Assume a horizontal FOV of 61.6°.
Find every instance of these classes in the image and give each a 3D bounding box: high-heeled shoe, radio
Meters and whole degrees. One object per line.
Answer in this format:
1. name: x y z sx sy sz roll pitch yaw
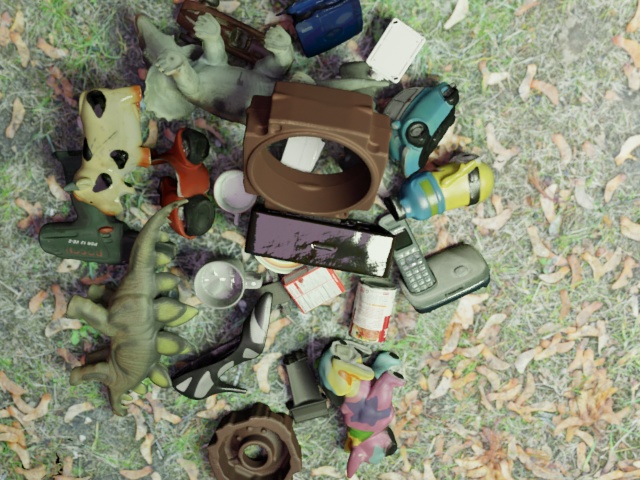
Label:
1. high-heeled shoe: -0.174 0.181 0.945 0.145 0.086 0.248 16 109 -8
2. radio: -0.002 -0.003 0.871 0.230 0.131 0.073 11 100 -6

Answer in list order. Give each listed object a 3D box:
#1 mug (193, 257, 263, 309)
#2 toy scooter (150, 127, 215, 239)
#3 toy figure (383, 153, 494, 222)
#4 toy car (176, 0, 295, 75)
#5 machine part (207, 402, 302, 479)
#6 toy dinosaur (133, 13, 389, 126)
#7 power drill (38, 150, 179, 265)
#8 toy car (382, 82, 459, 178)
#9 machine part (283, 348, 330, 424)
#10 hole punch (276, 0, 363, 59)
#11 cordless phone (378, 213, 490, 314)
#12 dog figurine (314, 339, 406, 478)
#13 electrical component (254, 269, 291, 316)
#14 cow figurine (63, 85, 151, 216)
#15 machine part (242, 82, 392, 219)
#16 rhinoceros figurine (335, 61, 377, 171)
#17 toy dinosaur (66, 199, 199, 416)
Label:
1. mug: -0.153 0.062 0.917 0.110 0.107 0.080 -4 101 -3
2. toy scooter: -0.240 -0.096 0.895 0.135 0.075 0.183 13 109 32
3. toy figure: 0.202 -0.081 0.902 0.180 0.082 0.089 -27 118 -2
4. toy car: -0.138 -0.329 0.876 0.202 0.053 0.089 26 103 -5
5. machine part: -0.119 0.394 1.002 0.179 0.056 0.179 0 101 1
6. toy dinosaur: -0.113 -0.231 0.826 0.405 0.192 0.131 17 76 -2
7. power drill: -0.364 -0.058 0.919 0.232 0.086 0.207 -3 107 1
8. toy car: 0.151 -0.192 0.872 0.103 0.109 0.161 32 81 17
9. machine part: -0.031 0.271 0.989 0.084 0.039 0.138 -11 101 7
10. hole punch: 0.009 -0.348 0.843 0.142 0.116 0.092 -22 107 5
11. cordless phone: 0.192 0.021 0.927 0.147 0.088 0.184 -26 81 5
12. dog figurine: 0.061 0.305 0.958 0.191 0.108 0.219 16 102 -8
13. electrical component: -0.087 0.097 0.965 0.063 0.021 0.094 -19 100 4
14. cow figurine: -0.328 -0.135 0.825 0.127 0.085 0.194 -6 94 -19
15. machine part: -0.009 -0.119 0.772 0.201 0.200 0.087 7 57 -4
16. rhinoceros figurine: 0.059 -0.189 0.869 0.073 0.112 0.190 -4 108 4
17. toy dinosaur: -0.312 0.134 0.910 0.199 0.105 0.470 12 117 -2
